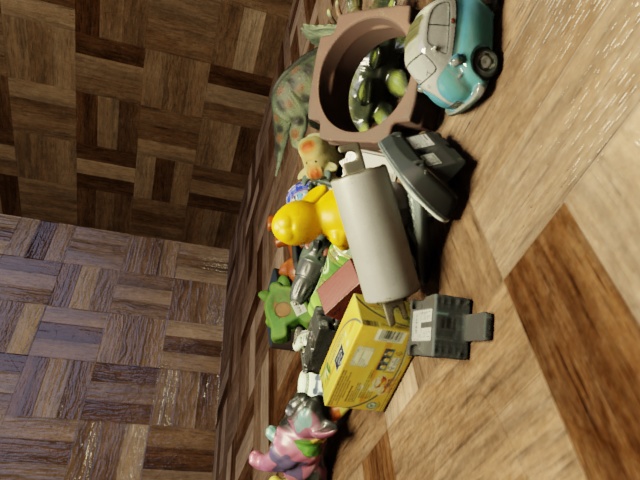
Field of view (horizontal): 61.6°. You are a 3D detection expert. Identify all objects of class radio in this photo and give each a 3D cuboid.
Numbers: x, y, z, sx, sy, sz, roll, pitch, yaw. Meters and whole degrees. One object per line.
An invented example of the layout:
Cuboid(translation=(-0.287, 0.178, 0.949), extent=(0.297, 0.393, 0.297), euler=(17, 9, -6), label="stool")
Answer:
Cuboid(translation=(-0.099, 0.183, 1.472), extent=(0.230, 0.073, 0.131), euler=(-111, 34, -61), label="radio")

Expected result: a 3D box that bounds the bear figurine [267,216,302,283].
Cuboid(translation=(-0.070, 0.041, 1.357), extent=(0.120, 0.132, 0.196), euler=(67, -155, -57), label="bear figurine")

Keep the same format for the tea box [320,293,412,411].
Cuboid(translation=(0.070, 0.165, 0.774), extent=(0.068, 0.098, 0.169), euler=(-99, 26, -54), label="tea box")

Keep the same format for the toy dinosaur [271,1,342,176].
Cuboid(translation=(-0.028, -0.330, 1.176), extent=(0.405, 0.192, 0.131), euler=(-44, 14, 16), label="toy dinosaur")

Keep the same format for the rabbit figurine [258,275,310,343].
Cuboid(translation=(-0.080, 0.170, 1.269), extent=(0.159, 0.121, 0.170), euler=(52, 173, 18), label="rabbit figurine")

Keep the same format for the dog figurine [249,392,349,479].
Cuboid(translation=(-0.015, 0.370, 0.960), extent=(0.219, 0.191, 0.108), euler=(-39, -2, 33), label="dog figurine")

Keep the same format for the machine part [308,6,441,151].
Cuboid(translation=(0.087, -0.240, 0.821), extent=(0.201, 0.087, 0.201), euler=(11, 93, 40), label="machine part")

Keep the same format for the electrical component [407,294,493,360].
Cuboid(translation=(0.146, 0.102, 0.622), extent=(0.119, 0.048, 0.074), euler=(151, 126, -74), label="electrical component")

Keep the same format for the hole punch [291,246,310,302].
Cuboid(translation=(-0.006, 0.057, 1.199), extent=(0.142, 0.092, 0.115), euler=(-104, -3, -51), label="hole punch")

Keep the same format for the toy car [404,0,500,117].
Cuboid(translation=(0.162, -0.247, 0.682), extent=(0.109, 0.103, 0.161), euler=(168, 109, -74), label="toy car")

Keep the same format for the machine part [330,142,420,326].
Cuboid(translation=(0.073, -0.008, 0.699), extent=(0.079, 0.079, 0.243), euler=(179, 75, -76), label="machine part")

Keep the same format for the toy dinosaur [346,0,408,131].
Cuboid(translation=(0.089, -0.287, 0.992), extent=(0.199, 0.105, 0.470), euler=(-121, 34, -63), label="toy dinosaur")

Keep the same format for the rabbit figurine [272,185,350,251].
Cuboid(translation=(0.012, -0.040, 0.806), extent=(0.162, 0.173, 0.121), euler=(-117, 16, -73), label="rabbit figurine")

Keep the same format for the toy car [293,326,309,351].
Cuboid(translation=(-0.003, 0.202, 1.078), extent=(0.201, 0.073, 0.056), euler=(141, 140, -69), label="toy car")

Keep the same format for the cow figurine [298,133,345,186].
Cuboid(translation=(0.012, -0.153, 1.084), extent=(0.194, 0.086, 0.127), euler=(34, -132, -61), label="cow figurine")

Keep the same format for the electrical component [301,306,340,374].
Cuboid(translation=(0.038, 0.159, 0.868), extent=(0.058, 0.115, 0.134), euler=(-106, 27, -55), label="electrical component")

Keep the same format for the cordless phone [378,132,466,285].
Cuboid(translation=(0.133, -0.043, 0.734), extent=(0.147, 0.089, 0.184), euler=(-106, 10, -59), label="cordless phone")

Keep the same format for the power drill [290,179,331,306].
Cuboid(translation=(-0.002, -0.003, 1.039), extent=(0.207, 0.086, 0.232), euler=(79, -145, -58), label="power drill")
